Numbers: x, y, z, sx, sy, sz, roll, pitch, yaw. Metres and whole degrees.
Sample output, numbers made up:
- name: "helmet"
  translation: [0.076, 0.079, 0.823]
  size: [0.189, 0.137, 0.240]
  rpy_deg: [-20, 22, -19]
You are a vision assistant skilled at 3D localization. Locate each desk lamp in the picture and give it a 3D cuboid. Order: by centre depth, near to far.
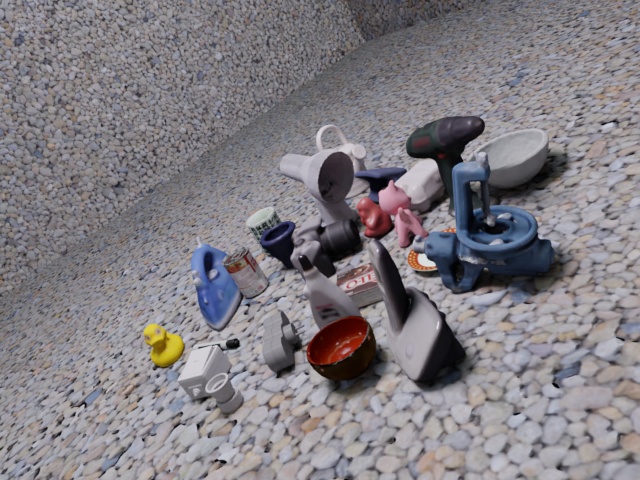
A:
- name: "desk lamp"
  translation: [0.002, -0.112, 1.345]
  size: [0.118, 0.214, 0.202]
  rpy_deg: [-43, 26, -28]

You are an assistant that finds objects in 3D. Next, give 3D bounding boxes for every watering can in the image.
- name: "watering can"
  translation: [0.061, -0.217, 1.515]
  size: [0.172, 0.194, 0.101]
  rpy_deg: [-12, 29, 36]

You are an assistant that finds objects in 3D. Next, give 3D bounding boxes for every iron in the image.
- name: "iron"
  translation: [-0.257, 0.091, 1.329]
  size: [0.118, 0.142, 0.258]
  rpy_deg: [-28, 23, 5]

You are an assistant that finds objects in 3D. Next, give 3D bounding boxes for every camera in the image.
- name: "camera"
  translation: [0.011, 0.004, 1.242]
  size: [0.136, 0.101, 0.143]
  rpy_deg: [-22, 24, 17]

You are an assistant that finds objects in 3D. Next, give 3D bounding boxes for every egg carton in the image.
- name: "egg carton"
  translation: [0.235, -0.125, 1.281]
  size: [0.150, 0.069, 0.107]
  rpy_deg: [-41, 26, -24]

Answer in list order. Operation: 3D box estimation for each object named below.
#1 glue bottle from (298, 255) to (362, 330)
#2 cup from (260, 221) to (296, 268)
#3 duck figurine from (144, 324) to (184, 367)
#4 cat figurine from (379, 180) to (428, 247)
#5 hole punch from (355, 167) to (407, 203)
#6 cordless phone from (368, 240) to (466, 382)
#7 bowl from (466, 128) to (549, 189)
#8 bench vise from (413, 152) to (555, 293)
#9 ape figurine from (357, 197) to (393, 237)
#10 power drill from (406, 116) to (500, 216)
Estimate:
- name: "glue bottle"
  translation: [0.007, 0.095, 0.971]
  size: [0.078, 0.173, 0.037]
  rpy_deg: [-19, 26, 24]
- name: "cup"
  translation: [-0.087, 0.016, 1.341]
  size: [0.092, 0.095, 0.117]
  rpy_deg: [-42, 26, -25]
- name: "duck figurine"
  translation: [-0.350, 0.219, 1.250]
  size: [0.077, 0.086, 0.104]
  rpy_deg: [-34, 23, -8]
- name: "cat figurine"
  translation: [0.163, -0.064, 1.182]
  size: [0.067, 0.118, 0.127]
  rpy_deg: [-26, 23, 8]
- name: "hole punch"
  translation: [0.154, -0.152, 1.405]
  size: [0.101, 0.091, 0.108]
  rpy_deg: [-40, 25, -23]
- name: "cordless phone"
  translation: [0.119, 0.096, 0.820]
  size: [0.094, 0.185, 0.147]
  rpy_deg: [-32, 23, -4]
- name: "bowl"
  translation: [0.384, -0.152, 1.154]
  size: [0.167, 0.075, 0.167]
  rpy_deg: [-25, 24, 12]
- name: "bench vise"
  translation: [0.229, -0.020, 0.882]
  size: [0.207, 0.220, 0.121]
  rpy_deg: [-21, 25, 20]
- name: "ape figurine"
  translation: [0.111, -0.053, 1.252]
  size: [0.076, 0.092, 0.078]
  rpy_deg: [-21, 25, 20]
- name: "power drill"
  translation: [0.266, -0.146, 1.111]
  size: [0.076, 0.209, 0.228]
  rpy_deg: [-38, 24, -17]
